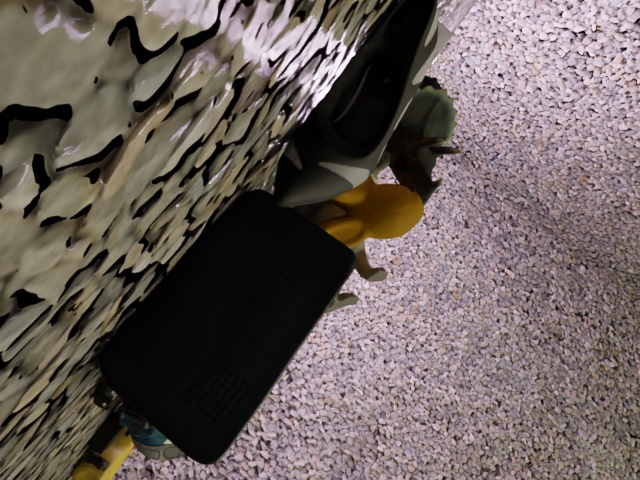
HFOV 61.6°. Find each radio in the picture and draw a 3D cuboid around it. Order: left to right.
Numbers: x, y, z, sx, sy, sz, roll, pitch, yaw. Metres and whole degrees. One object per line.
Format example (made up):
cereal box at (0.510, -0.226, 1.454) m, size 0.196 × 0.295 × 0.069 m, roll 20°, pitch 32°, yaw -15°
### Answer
radio at (-0.079, 0.070, 0.492) m, size 0.229 × 0.131 × 0.073 m, roll -53°, pitch -179°, yaw -28°

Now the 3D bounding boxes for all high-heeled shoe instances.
high-heeled shoe at (0.042, -0.139, 0.514) m, size 0.249 × 0.086 × 0.145 m, roll -53°, pitch 171°, yaw -37°

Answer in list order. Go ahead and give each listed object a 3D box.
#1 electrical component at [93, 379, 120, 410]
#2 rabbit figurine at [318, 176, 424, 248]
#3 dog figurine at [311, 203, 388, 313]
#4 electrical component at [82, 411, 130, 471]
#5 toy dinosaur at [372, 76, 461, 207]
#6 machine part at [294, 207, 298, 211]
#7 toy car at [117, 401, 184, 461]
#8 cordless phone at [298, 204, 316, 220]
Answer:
electrical component at (-0.206, 0.144, 0.553) m, size 0.063 × 0.021 × 0.094 m, roll -53°, pitch -179°, yaw -40°
rabbit figurine at (0.041, -0.056, 0.656) m, size 0.162 × 0.173 × 0.122 m, roll -57°, pitch -176°, yaw -4°
dog figurine at (0.002, -0.002, 0.807) m, size 0.172 × 0.121 × 0.191 m, roll -32°, pitch -133°, yaw 22°
electrical component at (-0.309, 0.294, 0.801) m, size 0.102 × 0.045 × 0.078 m, roll -52°, pitch 179°, yaw -20°
toy dinosaur at (0.143, -0.204, 0.872) m, size 0.192 × 0.131 × 0.405 m, roll -27°, pitch -155°, yaw 33°
machine part at (-0.026, -0.053, 1.184) m, size 0.243 × 0.079 × 0.079 m, roll -52°, pitch 180°, yaw -4°
toy car at (-0.218, 0.267, 0.784) m, size 0.161 × 0.109 × 0.102 m, roll 3°, pitch 97°, yaw -67°
cordless phone at (-0.009, -0.086, 0.915) m, size 0.146 × 0.089 × 0.184 m, roll -52°, pitch 169°, yaw 28°
